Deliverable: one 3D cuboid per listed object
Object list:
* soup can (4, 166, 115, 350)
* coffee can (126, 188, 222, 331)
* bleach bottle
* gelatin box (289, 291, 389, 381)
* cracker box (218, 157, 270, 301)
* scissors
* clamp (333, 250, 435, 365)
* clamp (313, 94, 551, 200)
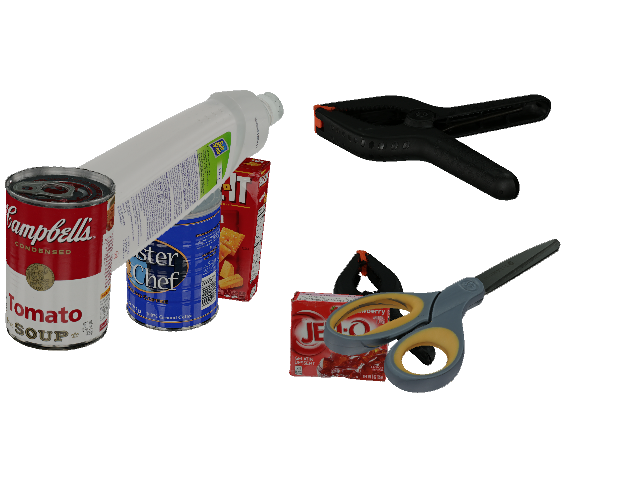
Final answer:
[{"bbox_3d":[-0.169,0.011,0.687,0.068,0.102,0.068,6,22,-3],"label":"soup can"},{"bbox_3d":[-0.159,0.012,1.155,0.103,0.140,0.103,3,27,-2],"label":"coffee can"},{"bbox_3d":[-0.130,-0.061,0.953,0.068,0.103,0.250,36,53,25],"label":"bleach bottle"},{"bbox_3d":[0.017,0.087,0.966,0.089,0.073,0.030,3,14,6],"label":"gelatin box"},{"bbox_3d":[-0.172,-0.024,1.623,0.164,0.214,0.072,9,18,7],"label":"cracker box"},{"bbox_3d":[0.100,0.047,0.688,0.201,0.016,0.096,-14,39,-23],"label":"scissors"},{"bbox_3d":[0.067,0.080,1.195,0.120,0.171,0.039,6,-43,-1],"label":"clamp"},{"bbox_3d":[0.098,-0.100,0.948,0.210,0.036,0.164,13,36,23],"label":"clamp"}]
